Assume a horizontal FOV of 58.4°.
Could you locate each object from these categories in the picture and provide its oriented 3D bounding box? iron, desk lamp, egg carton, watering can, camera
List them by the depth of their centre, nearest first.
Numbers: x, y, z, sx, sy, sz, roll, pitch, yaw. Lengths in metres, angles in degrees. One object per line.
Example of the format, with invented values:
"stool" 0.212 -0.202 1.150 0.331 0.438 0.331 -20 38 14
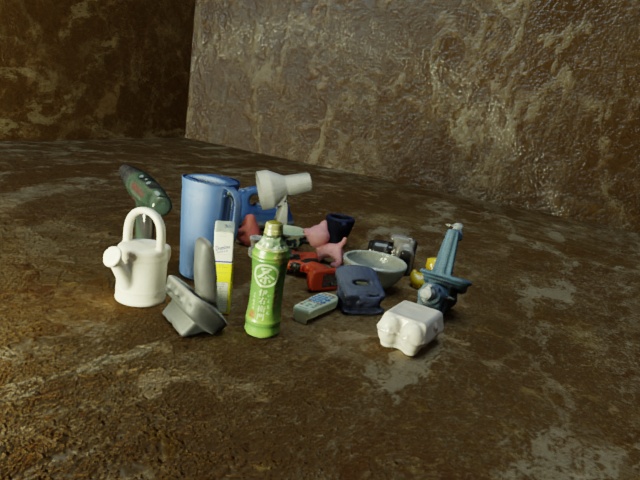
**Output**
"watering can" -0.359 0.031 1.155 0.101 0.194 0.173 8 15 -1
"egg carton" 0.185 0.176 1.158 0.107 0.069 0.151 16 17 27
"camera" 0.210 0.028 1.663 0.136 0.101 0.143 11 15 10
"desk lamp" -0.108 -0.109 1.778 0.203 0.213 0.117 4 16 -16
"iron" -0.188 -0.115 1.898 0.259 0.141 0.118 -3 18 -36

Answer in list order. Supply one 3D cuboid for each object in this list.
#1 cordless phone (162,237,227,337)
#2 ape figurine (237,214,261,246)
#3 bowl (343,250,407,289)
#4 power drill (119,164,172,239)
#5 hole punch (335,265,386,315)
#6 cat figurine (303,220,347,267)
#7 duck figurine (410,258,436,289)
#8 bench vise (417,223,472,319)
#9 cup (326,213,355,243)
"cordless phone" -0.233 0.074 1.082 0.094 0.185 0.147 -4 20 -40
"ape figurine" -0.205 -0.032 1.673 0.078 0.092 0.076 0 17 -27
"bowl" 0.135 0.084 1.464 0.167 0.075 0.167 8 15 -2
"power drill" -0.456 -0.072 1.457 0.076 0.208 0.228 -7 21 -44
"hole punch" 0.091 0.112 1.301 0.109 0.091 0.101 2 16 -22
"cat figurine" 0.015 0.006 1.604 0.127 0.118 0.067 12 15 15
"duck figurine" 0.293 0.088 1.515 0.104 0.086 0.077 11 15 9
"bench vise" 0.287 0.078 1.287 0.121 0.220 0.207 11 15 9
"cup" 0.061 -0.026 1.791 0.092 0.095 0.117 5 15 -11
